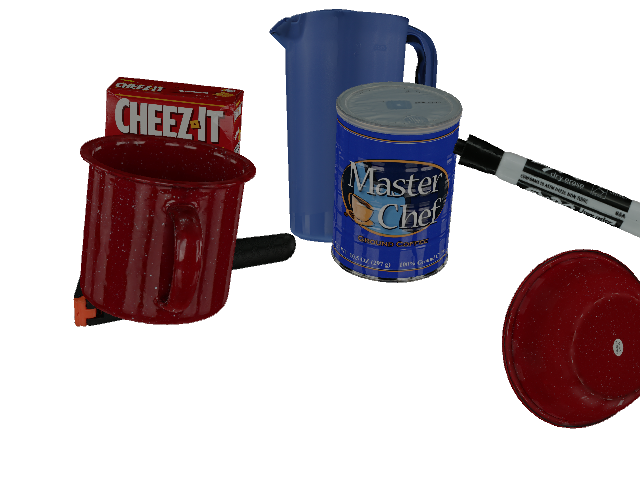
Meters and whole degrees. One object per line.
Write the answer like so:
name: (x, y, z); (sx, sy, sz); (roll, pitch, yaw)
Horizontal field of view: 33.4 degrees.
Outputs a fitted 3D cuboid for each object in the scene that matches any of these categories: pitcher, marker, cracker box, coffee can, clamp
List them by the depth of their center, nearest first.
marker: (0.135, -0.033, 0.622); (0.121, 0.020, 0.020); (23, 4, 9)
coffee can: (0.062, -0.050, 0.897); (0.103, 0.140, 0.103); (1, 28, -1)
clamp: (-0.147, 0.011, 0.949); (0.165, 0.036, 0.209); (28, 40, 31)
pitcher: (0.034, -0.123, 1.145); (0.149, 0.243, 0.144); (4, 8, 23)
cracker box: (-0.188, -0.089, 1.357); (0.164, 0.214, 0.072); (6, 22, 2)

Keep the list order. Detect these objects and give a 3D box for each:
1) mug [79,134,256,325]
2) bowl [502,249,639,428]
mug: (-0.082, -0.002, 0.566); (0.093, 0.081, 0.117); (1, 20, -23)
bowl: (0.242, 0.089, 0.931); (0.161, 0.162, 0.055); (0, 3, -21)
